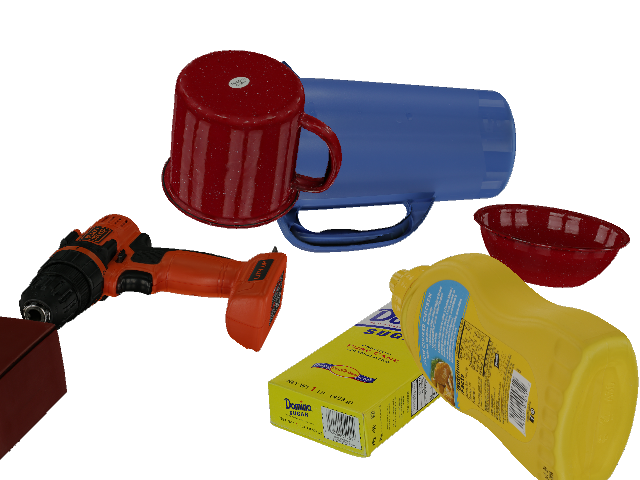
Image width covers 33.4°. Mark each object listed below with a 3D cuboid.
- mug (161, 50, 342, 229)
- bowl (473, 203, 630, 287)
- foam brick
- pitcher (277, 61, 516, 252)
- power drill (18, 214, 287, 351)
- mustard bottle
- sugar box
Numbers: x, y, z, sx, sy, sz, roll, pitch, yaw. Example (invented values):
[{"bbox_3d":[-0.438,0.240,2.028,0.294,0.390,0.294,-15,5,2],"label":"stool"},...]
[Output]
[{"bbox_3d":[-0.043,-0.064,0.685,0.117,0.081,0.093,17,43,7],"label":"mug"},{"bbox_3d":[0.238,0.009,1.121,0.162,0.055,0.162,5,17,-2],"label":"bowl"},{"bbox_3d":[-0.203,0.089,0.664,0.053,0.051,0.078,7,29,21],"label":"foam brick"},{"bbox_3d":[0.062,-0.083,1.041,0.242,0.149,0.145,-1,30,-12],"label":"pitcher"},{"bbox_3d":[-0.129,0.037,0.865,0.188,0.057,0.184,12,24,6],"label":"power drill"},{"bbox_3d":[0.099,0.061,0.630,0.058,0.096,0.192,-13,27,-27],"label":"mustard bottle"},{"bbox_3d":[0.049,0.104,0.856,0.093,0.048,0.175,14,30,35],"label":"sugar box"}]
